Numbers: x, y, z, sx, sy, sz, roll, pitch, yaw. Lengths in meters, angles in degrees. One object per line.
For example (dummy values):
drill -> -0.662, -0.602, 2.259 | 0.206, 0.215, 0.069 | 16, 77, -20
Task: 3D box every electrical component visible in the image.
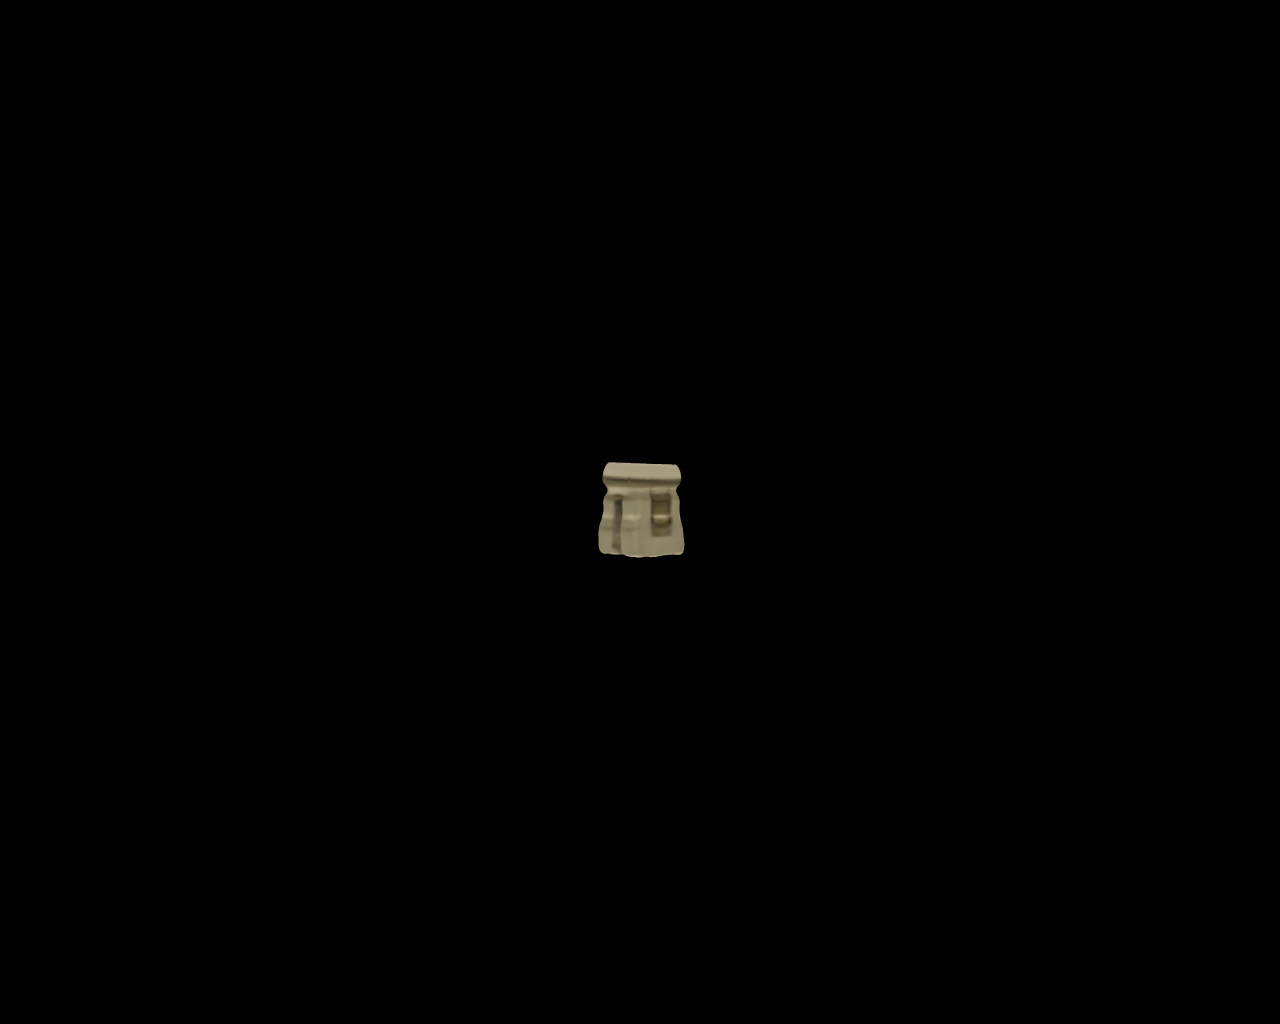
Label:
electrical component -> 0.001, -0.003, 0.650 | 0.048, 0.055, 0.066 | -2, 3, -36
